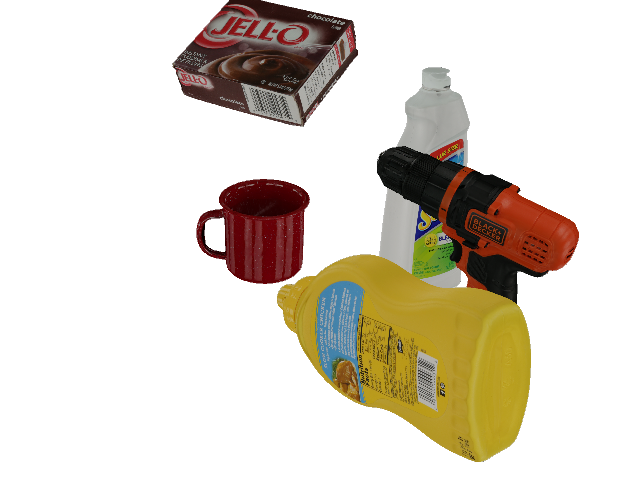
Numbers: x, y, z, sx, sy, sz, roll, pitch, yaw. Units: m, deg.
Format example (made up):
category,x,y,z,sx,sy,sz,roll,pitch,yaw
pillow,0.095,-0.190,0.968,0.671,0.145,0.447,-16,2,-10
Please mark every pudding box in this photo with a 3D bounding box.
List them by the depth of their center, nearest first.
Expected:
category,x,y,z,sx,sy,sz,roll,pitch,yaw
pudding box,-0.041,-0.139,0.813,0.114,0.090,0.039,19,-33,24

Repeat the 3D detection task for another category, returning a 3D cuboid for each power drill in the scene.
category,x,y,z,sx,sy,sz,roll,pitch,yaw
power drill,0.118,0.022,0.932,0.185,0.188,0.057,29,43,24

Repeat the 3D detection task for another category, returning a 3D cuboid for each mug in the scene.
category,x,y,z,sx,sy,sz,roll,pitch,yaw
mug,-0.070,-0.007,1.107,0.117,0.081,0.093,-4,29,-11

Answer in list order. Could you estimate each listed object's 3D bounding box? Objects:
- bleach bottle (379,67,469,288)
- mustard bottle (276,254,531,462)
category,x,y,z,sx,sy,sz,roll,pitch,yaw
bleach bottle,0.115,-0.065,1.184,0.102,0.251,0.068,-12,25,-29
mustard bottle,0.040,0.060,0.668,0.058,0.096,0.192,-20,26,-38
